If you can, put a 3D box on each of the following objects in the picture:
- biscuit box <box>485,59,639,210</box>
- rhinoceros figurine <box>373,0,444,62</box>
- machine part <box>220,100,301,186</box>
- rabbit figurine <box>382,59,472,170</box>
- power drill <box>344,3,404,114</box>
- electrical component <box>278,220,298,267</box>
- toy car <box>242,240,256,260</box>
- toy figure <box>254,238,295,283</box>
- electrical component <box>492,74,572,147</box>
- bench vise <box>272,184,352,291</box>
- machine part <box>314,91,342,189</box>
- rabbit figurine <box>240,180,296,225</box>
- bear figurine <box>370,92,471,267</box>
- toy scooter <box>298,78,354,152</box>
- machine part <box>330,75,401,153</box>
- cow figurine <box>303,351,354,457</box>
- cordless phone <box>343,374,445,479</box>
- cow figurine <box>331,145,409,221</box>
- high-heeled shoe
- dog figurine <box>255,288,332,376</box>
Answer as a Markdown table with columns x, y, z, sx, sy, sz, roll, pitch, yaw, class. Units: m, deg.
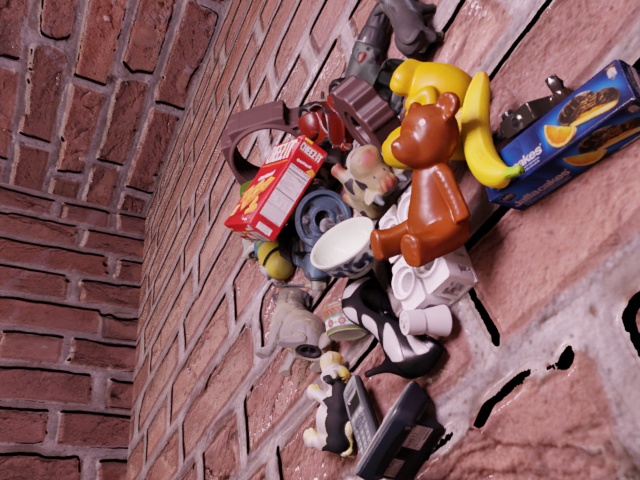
| x | y | z | sx | sy | sz | roll | pitch | yaw | class |
| --- | --- | --- | --- | --- | --- | --- | --- | --- | --- |
| 0.281 | -0.111 | 0.622 | 0.202 | 0.059 | 0.063 | -44 | 41 | 48 | biscuit box |
| 0.149 | -0.403 | 0.970 | 0.073 | 0.112 | 0.190 | -48 | 45 | 47 | rhinoceros figurine |
| -0.115 | -0.209 | 1.256 | 0.087 | 0.201 | 0.201 | -94 | -15 | -46 | machine part |
| 0.165 | -0.166 | 0.795 | 0.163 | 0.121 | 0.173 | 23 | 63 | 29 | rabbit figurine |
| 0.109 | -0.341 | 1.053 | 0.231 | 0.086 | 0.207 | -66 | 32 | 23 | power drill |
| -0.054 | 0.015 | 1.195 | 0.048 | 0.075 | 0.119 | 30 | 139 | 46 | electrical component |
| -0.159 | -0.021 | 1.452 | 0.201 | 0.056 | 0.073 | -50 | 36 | 43 | toy car |
| -0.116 | 0.029 | 1.317 | 0.089 | 0.082 | 0.180 | -64 | 26 | 28 | toy figure |
| 0.264 | -0.161 | 0.674 | 0.045 | 0.078 | 0.102 | 67 | 158 | 10 | electrical component |
| 0.008 | -0.002 | 1.050 | 0.241 | 0.129 | 0.223 | -176 | 96 | -68 | bench vise |
| 0.012 | -0.223 | 1.190 | 0.079 | 0.079 | 0.243 | -35 | 48 | 53 | machine part |
| -0.086 | -0.058 | 1.242 | 0.159 | 0.170 | 0.121 | 63 | -156 | -58 | rabbit figurine |
| 0.126 | -0.078 | 0.683 | 0.120 | 0.132 | 0.195 | 15 | 121 | 63 | bear figurine |
| 0.020 | -0.226 | 1.073 | 0.184 | 0.075 | 0.135 | -23 | 80 | 59 | toy scooter |
| 0.087 | -0.201 | 0.932 | 0.056 | 0.179 | 0.179 | -37 | 32 | 0 | machine part |
| 0.028 | 0.278 | 0.926 | 0.098 | 0.068 | 0.167 | -9 | 73 | 56 | cow figurine |
| 0.092 | 0.248 | 0.803 | 0.146 | 0.089 | 0.184 | -65 | 24 | 21 | cordless phone |
| 0.085 | -0.090 | 0.891 | 0.085 | 0.194 | 0.127 | -44 | 65 | -7 | cow figurine |
| 0.114 | 0.106 | 0.843 | 0.145 | 0.086 | 0.249 | -35 | 41 | 33 | high-heeled shoe |
| -0.033 | 0.159 | 1.090 | 0.172 | 0.121 | 0.191 | -13 | 42 | 25 | dog figurine |
